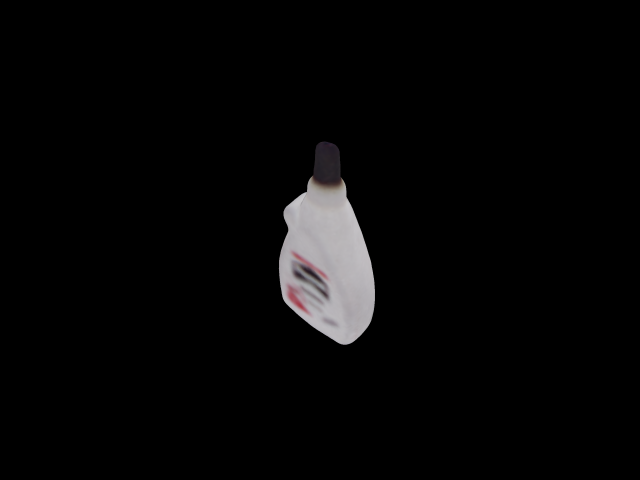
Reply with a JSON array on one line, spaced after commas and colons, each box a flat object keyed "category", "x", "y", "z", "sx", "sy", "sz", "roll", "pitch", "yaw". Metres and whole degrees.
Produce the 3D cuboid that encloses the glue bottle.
[{"category": "glue bottle", "x": 0.004, "y": 0.001, "z": 0.400, "sx": 0.078, "sy": 0.173, "sz": 0.037, "roll": 29, "pitch": 54, "yaw": 25}]
